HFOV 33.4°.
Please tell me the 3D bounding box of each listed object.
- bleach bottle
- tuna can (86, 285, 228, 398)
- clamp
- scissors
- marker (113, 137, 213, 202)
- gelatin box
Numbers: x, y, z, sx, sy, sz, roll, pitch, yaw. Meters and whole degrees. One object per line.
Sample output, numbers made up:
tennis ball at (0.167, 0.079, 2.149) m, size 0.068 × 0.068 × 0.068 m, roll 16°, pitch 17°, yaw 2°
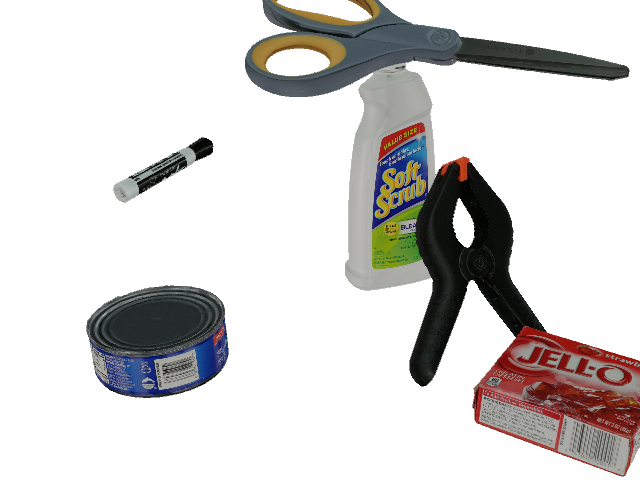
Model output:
bleach bottle at (0.071, -0.077, 1.133) m, size 0.102 × 0.251 × 0.068 m, roll -10°, pitch 23°, yaw -14°
tuna can at (-0.100, 0.062, 0.666) m, size 0.086 × 0.034 × 0.086 m, roll -4°, pitch 25°, yaw 2°
clamp at (0.105, 0.026, 0.802) m, size 0.120 × 0.171 × 0.039 m, roll -15°, pitch -3°, yaw -28°
scissors at (0.047, -0.092, 0.556) m, size 0.202 × 0.096 × 0.016 m, roll 24°, pitch -32°, yaw 23°
marker at (-0.146, -0.069, 1.012) m, size 0.020 × 0.020 × 0.120 m, roll 0°, pitch 26°, yaw 43°
gelatin box at (0.140, 0.086, 0.596) m, size 0.089 × 0.030 × 0.073 m, roll 17°, pitch 32°, yaw 27°
